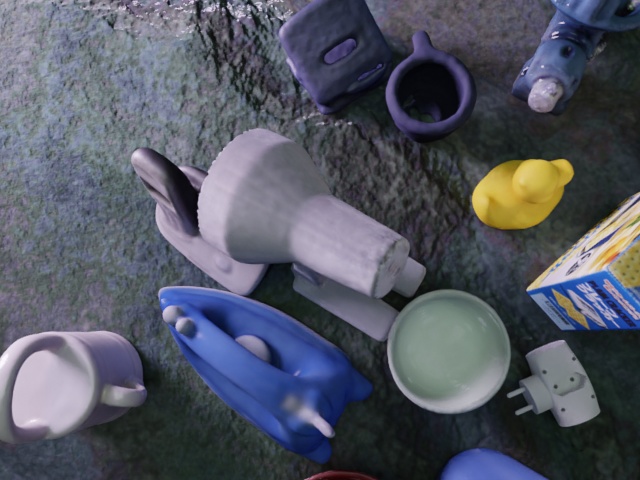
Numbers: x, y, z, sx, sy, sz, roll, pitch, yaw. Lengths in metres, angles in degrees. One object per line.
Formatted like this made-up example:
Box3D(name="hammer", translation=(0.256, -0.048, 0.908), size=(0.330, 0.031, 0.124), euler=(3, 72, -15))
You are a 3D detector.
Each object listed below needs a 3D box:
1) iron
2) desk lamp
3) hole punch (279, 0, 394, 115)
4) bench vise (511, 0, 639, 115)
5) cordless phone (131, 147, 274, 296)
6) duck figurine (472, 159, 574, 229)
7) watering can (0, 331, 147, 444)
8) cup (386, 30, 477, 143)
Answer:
Box3D(name="iron", translation=(-0.078, 0.117, 0.569), size=(0.258, 0.141, 0.119), euler=(32, 84, 8))
Box3D(name="desk lamp", translation=(0.005, 0.002, 0.546), size=(0.203, 0.213, 0.118), euler=(30, 84, 8))
Box3D(name="hole punch", translation=(0.022, -0.212, 0.642), size=(0.108, 0.091, 0.101), euler=(-34, 80, -2))
Box3D(name="bench vise", translation=(0.279, -0.228, 0.564), size=(0.121, 0.220, 0.207), euler=(9, 81, 5))
Box3D(name="cordless phone", translation=(-0.115, -0.019, 0.572), size=(0.147, 0.185, 0.094), euler=(35, 85, 9))
Box3D(name="duck figurine", translation=(0.217, -0.055, 0.607), size=(0.104, 0.086, 0.077), euler=(-21, 80, 0))
Box3D(name="watering can", translation=(-0.261, 0.140, 0.550), size=(0.173, 0.194, 0.101), euler=(-13, 80, 2))
Box3D(name="cup", translation=(0.114, -0.156, 0.626), size=(0.091, 0.095, 0.118), euler=(-9, 80, 2))
